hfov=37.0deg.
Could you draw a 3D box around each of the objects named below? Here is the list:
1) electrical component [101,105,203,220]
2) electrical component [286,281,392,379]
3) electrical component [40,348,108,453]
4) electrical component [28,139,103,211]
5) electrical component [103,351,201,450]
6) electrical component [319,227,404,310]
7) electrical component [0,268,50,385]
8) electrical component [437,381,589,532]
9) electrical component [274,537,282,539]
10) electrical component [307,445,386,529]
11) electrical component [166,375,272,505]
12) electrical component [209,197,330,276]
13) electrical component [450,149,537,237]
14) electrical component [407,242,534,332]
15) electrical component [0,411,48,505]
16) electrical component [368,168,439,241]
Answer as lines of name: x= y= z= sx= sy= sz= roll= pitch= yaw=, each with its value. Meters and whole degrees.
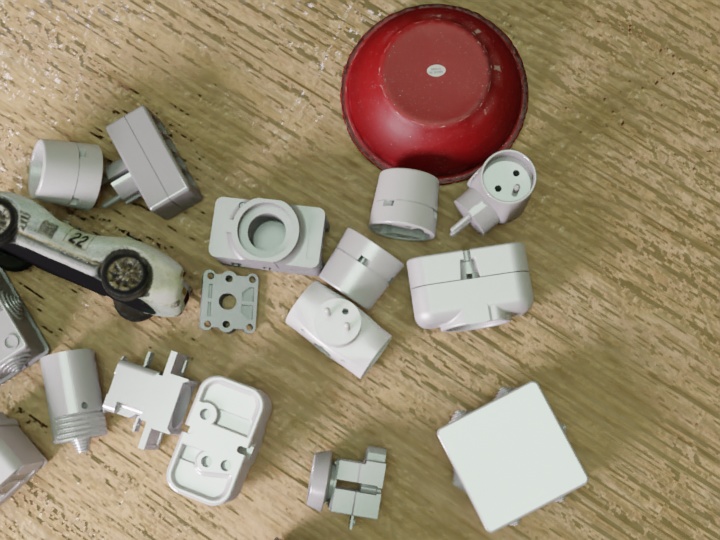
electrical component: x=-0.188 y=-0.080 z=0.900 sx=0.076 sy=0.047 sz=0.083 roll=-30 pitch=81 yaw=2
electrical component: x=-0.017 y=0.044 z=0.854 sx=0.077 sy=0.079 sz=0.043 roll=36 pitch=80 yaw=8
electrical component: x=-0.232 y=0.108 z=0.875 sx=0.043 sy=0.043 sz=0.081 roll=-12 pitch=81 yaw=1
electrical component: x=-0.242 y=-0.079 z=0.882 sx=0.047 sy=0.055 sz=0.055 roll=8 pitch=80 yaw=-30
electrical component: x=-0.170 y=0.103 z=0.874 sx=0.064 sy=0.042 sz=0.081 roll=17 pitch=82 yaw=9
electrical component: x=0.000 y=0.000 z=0.874 sx=0.055 sy=0.055 sz=0.047 roll=34 pitch=88 yaw=8
electrical component: x=-0.320 y=0.053 z=0.886 sx=0.100 sy=0.048 sz=0.099 roll=-33 pitch=80 yaw=-2
electrical component: x=0.118 y=0.146 z=0.847 sx=0.100 sy=0.048 sz=0.099 roll=-27 pitch=81 yaw=-1
electrical component: x=-0.062 y=0.251 z=0.808 sx=0.057 sy=0.113 sz=0.078 roll=32 pitch=84 yaw=4
electrical component: x=-0.012 y=0.170 z=0.852 sx=0.055 sy=0.048 sz=0.066 roll=10 pitch=82 yaw=-3
electrical component: x=-0.110 y=0.135 z=0.855 sx=0.054 sy=0.059 sz=0.095 roll=20 pitch=82 yaw=6
electrical component: x=-0.074 y=-0.027 z=0.881 sx=0.089 sy=0.055 sz=0.050 roll=7 pitch=82 yaw=4
electrical component: x=0.103 y=-0.055 z=0.864 sx=0.079 sy=0.077 sz=0.044 roll=-40 pitch=81 yaw=-3
electrical component: x=0.089 y=0.016 z=0.866 sx=0.095 sy=0.053 sz=0.059 roll=-9 pitch=81 yaw=2
electrical component: x=-0.316 y=0.169 z=0.853 sx=0.113 sy=0.078 sz=0.057 roll=-42 pitch=84 yaw=-4
electrical component: x=0.037 y=-0.054 z=0.880 sx=0.055 sy=0.055 sz=0.047 roll=8 pitch=78 yaw=4
